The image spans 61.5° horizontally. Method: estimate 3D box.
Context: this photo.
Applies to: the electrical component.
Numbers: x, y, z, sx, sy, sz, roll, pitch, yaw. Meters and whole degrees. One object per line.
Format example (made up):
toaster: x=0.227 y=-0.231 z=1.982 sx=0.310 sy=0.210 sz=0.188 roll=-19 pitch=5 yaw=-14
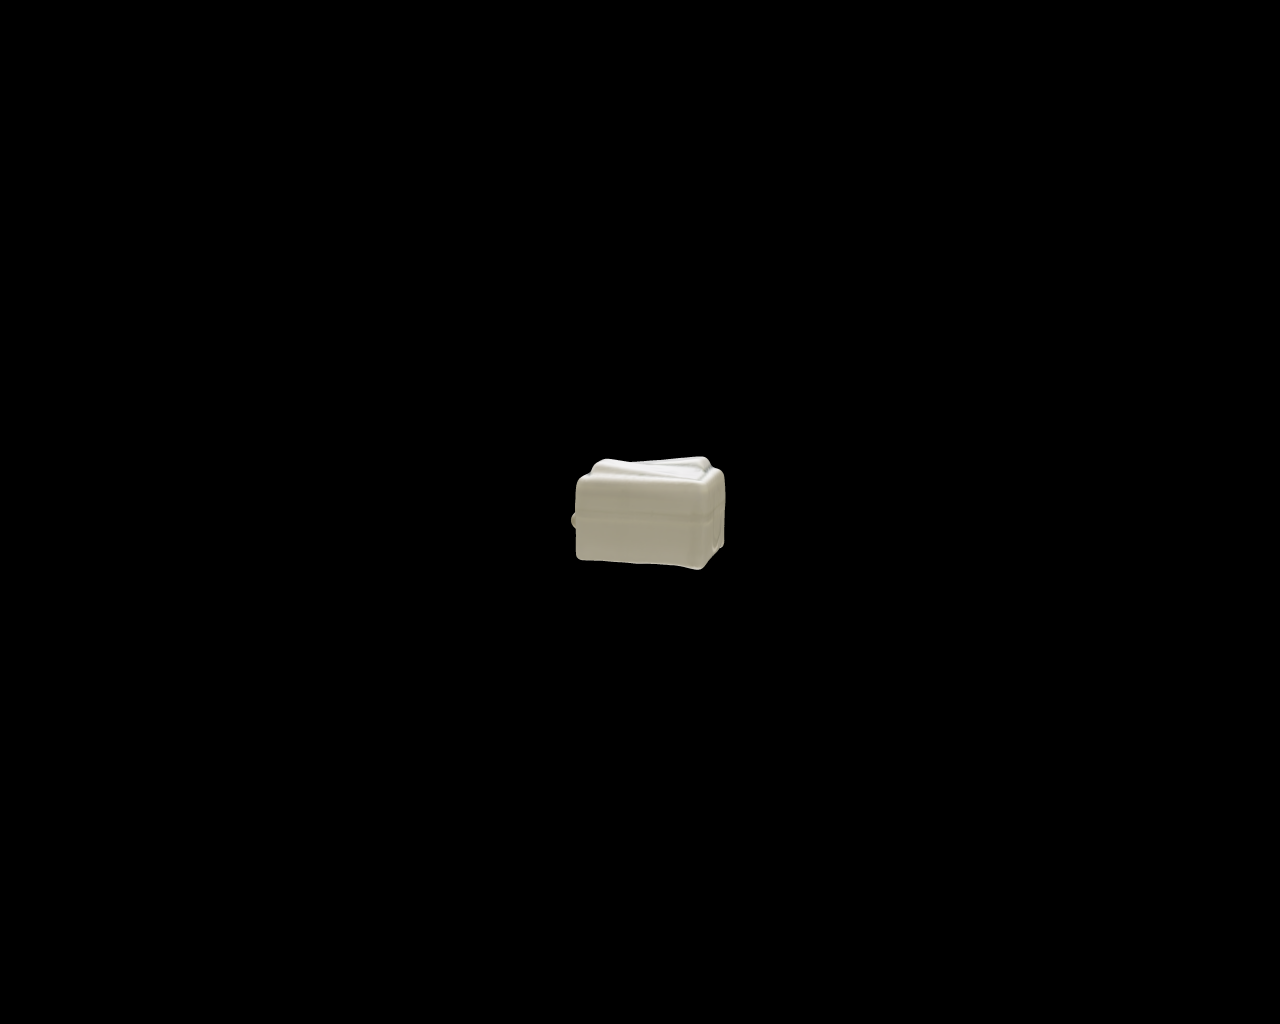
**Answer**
electrical component: x=0.001 y=-0.003 z=0.650 sx=0.096 sy=0.061 sz=0.062 roll=3 pitch=12 yaw=16
